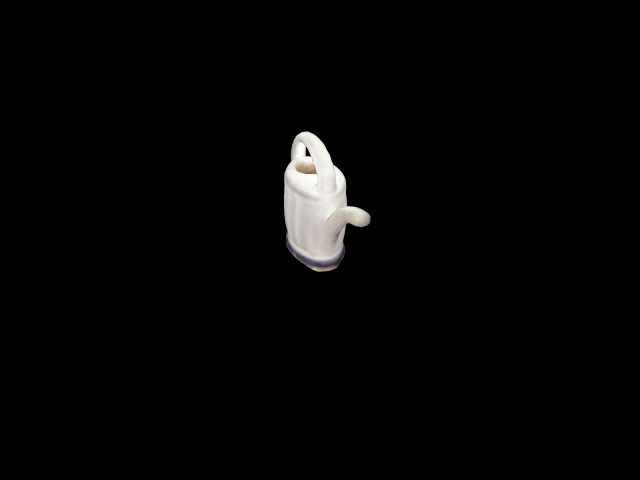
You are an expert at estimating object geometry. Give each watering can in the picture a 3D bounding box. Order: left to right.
[{"bbox_3d":[0.003,-0.043,0.850,0.104,0.219,0.355,-8,33,-13],"label":"watering can"}]
